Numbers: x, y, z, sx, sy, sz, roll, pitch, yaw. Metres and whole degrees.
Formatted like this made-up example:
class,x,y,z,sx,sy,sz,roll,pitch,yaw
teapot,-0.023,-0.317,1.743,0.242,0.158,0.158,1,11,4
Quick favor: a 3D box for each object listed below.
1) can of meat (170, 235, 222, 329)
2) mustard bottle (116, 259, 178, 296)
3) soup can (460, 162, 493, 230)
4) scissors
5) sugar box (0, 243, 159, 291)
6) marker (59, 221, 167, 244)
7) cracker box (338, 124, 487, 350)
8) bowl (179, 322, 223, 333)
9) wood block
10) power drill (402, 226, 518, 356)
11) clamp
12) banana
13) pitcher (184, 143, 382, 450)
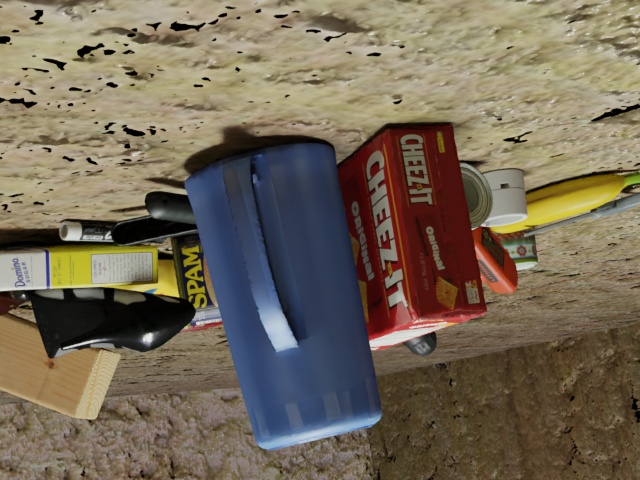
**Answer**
class,x,y,z,sx,sy,sz,roll,pitch,yaw
can of meat,-0.115,0.041,1.174,0.084,0.102,0.057,-9,169,-6
mustard bottle,-0.212,0.052,1.270,0.096,0.058,0.191,-18,164,37
soup can,0.113,-0.031,1.050,0.068,0.068,0.102,-1,166,-31
scissors,0.326,-0.033,1.228,0.202,0.016,0.096,-18,174,4
sugar box,-0.265,0.027,1.107,0.176,0.048,0.093,0,-179,-25
marker,-0.206,-0.007,1.081,0.120,0.020,0.020,3,165,-43
cracker box,0.058,0.007,0.959,0.072,0.164,0.214,-6,169,-21
bowl,-0.204,0.095,1.495,0.162,0.055,0.162,-7,169,-2
wood block,-0.374,0.150,1.353,0.206,0.091,0.090,19,172,10
power drill,0.145,0.059,1.315,0.188,0.057,0.184,-25,123,28
clamp,-0.105,-0.026,1.006,0.171,0.039,0.120,-9,175,-20
banana,0.257,-0.037,1.189,0.198,0.037,0.069,-17,164,41
pitcher,-0.029,0.046,0.891,0.148,0.243,0.145,-6,167,-37
